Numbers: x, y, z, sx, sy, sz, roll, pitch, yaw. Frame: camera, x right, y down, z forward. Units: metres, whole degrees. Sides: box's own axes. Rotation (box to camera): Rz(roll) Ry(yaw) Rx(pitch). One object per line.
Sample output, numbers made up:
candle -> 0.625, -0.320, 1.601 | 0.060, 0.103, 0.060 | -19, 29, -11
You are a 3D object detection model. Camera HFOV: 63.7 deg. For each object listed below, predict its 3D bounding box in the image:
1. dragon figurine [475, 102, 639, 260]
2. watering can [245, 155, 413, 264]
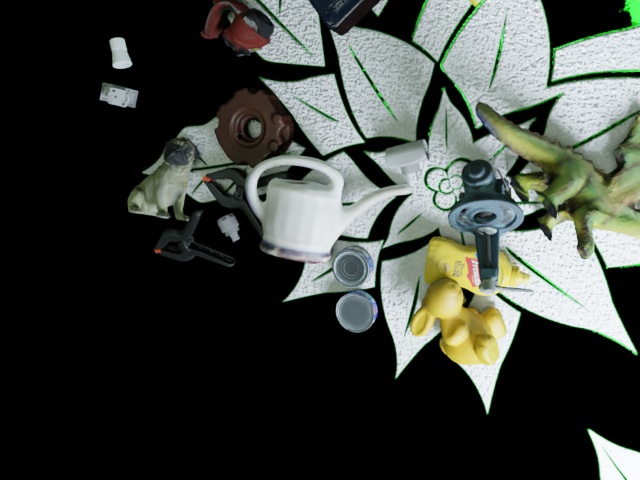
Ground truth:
dragon figurine -> 0.475, -0.123, 0.892 | 0.242, 0.122, 0.411 | -31, 87, 6
watering can -> 0.003, -0.054, 1.075 | 0.348, 0.105, 0.222 | 12, 104, 10
